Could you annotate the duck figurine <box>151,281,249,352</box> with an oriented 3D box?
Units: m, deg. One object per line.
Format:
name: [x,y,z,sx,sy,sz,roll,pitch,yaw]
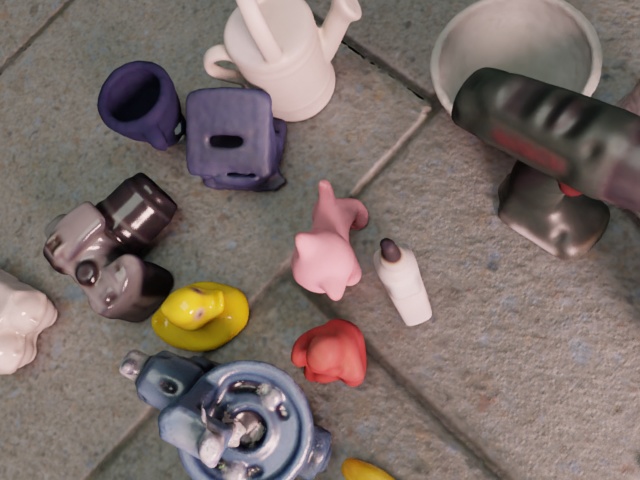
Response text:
duck figurine: [-0.136,0.076,0.606,0.104,0.086,0.077,-15,71,9]

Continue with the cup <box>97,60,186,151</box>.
cup: [-0.194,-0.141,0.680,0.091,0.095,0.117,-32,69,3]

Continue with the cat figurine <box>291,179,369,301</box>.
cat figurine: [0.005,0.002,0.577,0.067,0.118,0.128,0,74,14]

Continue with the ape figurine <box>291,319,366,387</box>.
ape figurine: [0.009,0.111,0.557,0.077,0.092,0.076,37,85,21]

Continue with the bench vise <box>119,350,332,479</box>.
bench vise: [-0.106,0.161,0.501,0.207,0.220,0.121,4,75,15]

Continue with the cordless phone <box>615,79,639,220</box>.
cordless phone: [0.318,-0.088,0.493,0.094,0.185,0.147,-35,69,2]

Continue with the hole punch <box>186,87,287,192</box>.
hole punch: [-0.096,-0.112,0.650,0.108,0.091,0.101,3,74,14]

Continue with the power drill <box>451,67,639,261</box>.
power drill: [0.220,-0.054,0.494,0.229,0.209,0.076,36,85,21]

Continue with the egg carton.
egg carton: [-0.389,0.087,0.672,0.150,0.069,0.107,22,80,19]

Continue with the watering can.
watering can: [-0.044,-0.221,0.615,0.173,0.194,0.100,-36,69,1]

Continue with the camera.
camera: [-0.223,-0.003,0.642,0.137,0.101,0.143,-45,69,-3]

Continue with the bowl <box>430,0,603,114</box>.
bowl: [0.202,-0.171,0.605,0.167,0.075,0.167,-4,73,12]

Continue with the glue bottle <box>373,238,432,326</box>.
glue bottle: [0.072,0.029,0.523,0.037,0.173,0.078,-24,69,6]
